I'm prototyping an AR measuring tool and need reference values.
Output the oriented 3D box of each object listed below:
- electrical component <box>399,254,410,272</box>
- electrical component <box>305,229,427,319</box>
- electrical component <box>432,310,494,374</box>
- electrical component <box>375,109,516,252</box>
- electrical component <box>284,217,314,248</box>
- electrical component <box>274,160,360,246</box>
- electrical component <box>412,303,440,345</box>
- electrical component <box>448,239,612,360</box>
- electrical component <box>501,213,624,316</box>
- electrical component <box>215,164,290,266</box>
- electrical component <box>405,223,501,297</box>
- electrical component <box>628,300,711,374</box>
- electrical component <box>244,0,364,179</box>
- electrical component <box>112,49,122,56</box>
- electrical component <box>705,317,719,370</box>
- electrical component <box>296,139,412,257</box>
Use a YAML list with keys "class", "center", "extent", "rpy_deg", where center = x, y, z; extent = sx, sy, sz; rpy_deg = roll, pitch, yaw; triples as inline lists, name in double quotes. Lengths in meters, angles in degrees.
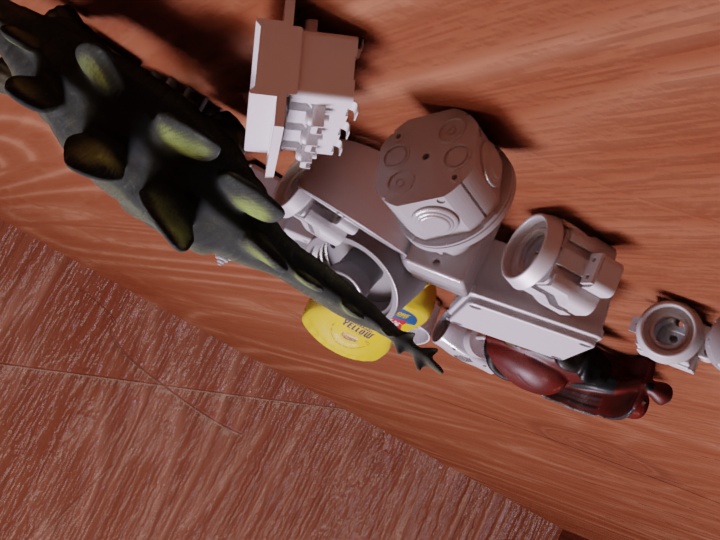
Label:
- class: "electrical component"
  center: [0.066, -0.019, 0.884]
  extent: [0.043, 0.043, 0.081]
  rpy_deg: [29, 168, -13]
- class: "electrical component"
  center: [0.000, 0.000, 0.952]
  extent: [0.108, 0.060, 0.108]
  rpy_deg: [22, 137, 23]
- class: "electrical component"
  center: [0.128, 0.078, 1.172]
  extent: [0.077, 0.043, 0.079]
  rpy_deg: [29, 169, -13]
- class: "electrical component"
  center: [0.051, -0.056, 0.664]
  extent: [0.080, 0.080, 0.051]
  rpy_deg: [17, 160, 40]
- class: "electrical component"
  center: [-0.047, -0.020, 1.043]
  extent: [0.047, 0.076, 0.065]
  rpy_deg: [23, 168, 17]
- class: "electrical component"
  center: [-0.034, -0.059, 0.891]
  extent: [0.057, 0.058, 0.078]
  rpy_deg: [32, 177, -24]
- class: "electrical component"
  center: [0.037, 0.047, 1.189]
  extent: [0.099, 0.064, 0.099]
  rpy_deg: [26, 169, 5]
- class: "electrical component"
  center: [0.136, 0.025, 0.867]
  extent: [0.109, 0.056, 0.108]
  rpy_deg: [19, 169, 0]
- class: "electrical component"
  center: [0.137, -0.004, 0.754]
  extent: [0.057, 0.058, 0.078]
  rpy_deg: [28, 169, -20]
- class: "electrical component"
  center: [-0.106, -0.044, 1.017]
  extent: [0.061, 0.096, 0.062]
  rpy_deg: [27, 170, -24]
- class: "electrical component"
  center: [0.066, -0.027, 0.785]
  extent: [0.047, 0.065, 0.076]
  rpy_deg: [22, 167, 18]
- class: "electrical component"
  center: [0.234, 0.049, 0.808]
  extent: [0.066, 0.048, 0.055]
  rpy_deg: [21, 175, 25]
- class: "electrical component"
  center: [-0.037, -0.107, 0.662]
  extent: [0.063, 0.078, 0.121]
  rpy_deg: [5, 170, -7]
- class: "electrical component"
  center: [-0.214, -0.157, 0.872]
  extent: [0.047, 0.055, 0.055]
  rpy_deg: [38, 165, -29]
- class: "electrical component"
  center: [0.265, 0.053, 0.759]
  extent: [0.048, 0.048, 0.062]
  rpy_deg: [25, 176, 7]
- class: "electrical component"
  center: [0.002, -0.054, 0.815]
  extent: [0.099, 0.064, 0.099]
  rpy_deg: [25, 168, 6]
